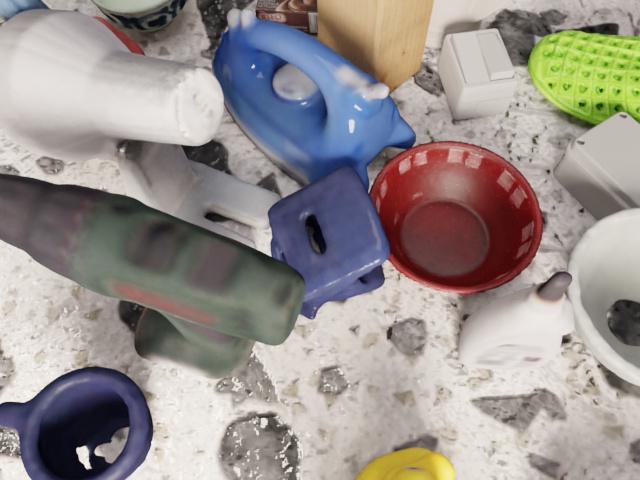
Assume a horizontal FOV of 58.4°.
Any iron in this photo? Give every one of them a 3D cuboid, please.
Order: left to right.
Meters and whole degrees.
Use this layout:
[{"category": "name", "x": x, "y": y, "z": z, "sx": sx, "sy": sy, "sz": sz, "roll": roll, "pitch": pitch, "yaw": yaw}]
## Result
[{"category": "iron", "x": -0.028, "y": -0.161, "z": 0.576, "sx": 0.257, "sy": 0.141, "sz": 0.119, "roll": 36, "pitch": 69, "yaw": 17}]

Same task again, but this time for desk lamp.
[{"category": "desk lamp", "x": -0.147, "y": -0.085, "z": 0.499, "sx": 0.203, "sy": 0.213, "sz": 0.118, "roll": 20, "pitch": 66, "yaw": 11}]

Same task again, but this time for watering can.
[{"category": "watering can", "x": 0.153, "y": -0.311, "z": 0.619, "sx": 0.172, "sy": 0.194, "sz": 0.101, "roll": 23, "pitch": 66, "yaw": 12}]

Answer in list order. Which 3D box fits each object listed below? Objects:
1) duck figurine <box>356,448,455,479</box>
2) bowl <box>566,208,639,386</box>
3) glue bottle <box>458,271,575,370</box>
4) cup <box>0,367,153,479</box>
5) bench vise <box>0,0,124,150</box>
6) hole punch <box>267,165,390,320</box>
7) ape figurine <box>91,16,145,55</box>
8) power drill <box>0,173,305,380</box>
[{"category": "duck figurine", "x": 0.061, "y": 0.198, "z": 0.427, "sx": 0.105, "sy": 0.086, "sz": 0.077, "roll": -38, "pitch": 69, "yaw": -17}, {"category": "bowl", "x": 0.288, "y": 0.060, "z": 0.500, "sx": 0.167, "sy": 0.075, "sz": 0.167, "roll": 0, "pitch": 63, "yaw": 1}, {"category": "glue bottle", "x": 0.160, "y": 0.063, "z": 0.445, "sx": 0.078, "sy": 0.173, "sz": 0.037, "roll": 4, "pitch": 64, "yaw": 3}, {"category": "cup", "x": -0.181, "y": 0.152, "z": 0.447, "sx": 0.117, "sy": 0.095, "sz": 0.092, "roll": 9, "pitch": 64, "yaw": 5}, {"category": "bench vise", "x": -0.221, "y": -0.164, "z": 0.535, "sx": 0.207, "sy": 0.220, "sz": 0.121, "roll": -12, "pitch": 64, "yaw": -5}, {"category": "hole punch", "x": 0.005, "y": 0.002, "z": 0.522, "sx": 0.101, "sy": 0.091, "sz": 0.108, "roll": -17, "pitch": 65, "yaw": -8}, {"category": "ape figurine", "x": -0.234, "y": -0.206, "z": 0.628, "sx": 0.076, "sy": 0.092, "sz": 0.078, "roll": -3, "pitch": 63, "yaw": -1}, {"category": "power drill", "x": -0.123, "y": 0.038, "z": 0.440, "sx": 0.229, "sy": 0.208, "sz": 0.076, "roll": 14, "pitch": 64, "yaw": 8}]
